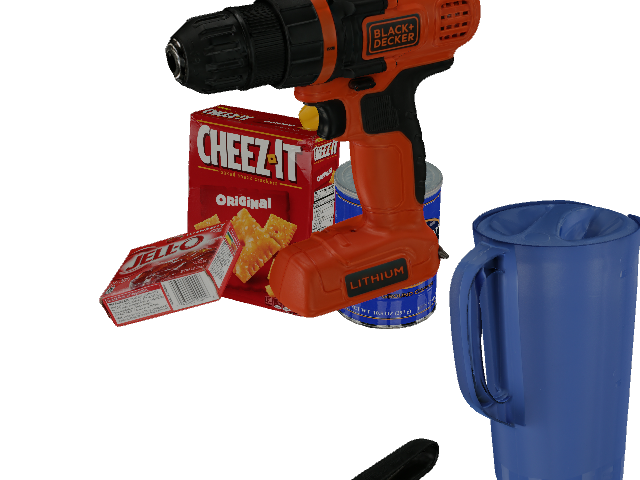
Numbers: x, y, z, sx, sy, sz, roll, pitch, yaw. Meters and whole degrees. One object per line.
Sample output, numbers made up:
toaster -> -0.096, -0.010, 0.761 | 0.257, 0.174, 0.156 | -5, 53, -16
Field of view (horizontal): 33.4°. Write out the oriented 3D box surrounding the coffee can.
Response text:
coffee can -> 0.064, 0.000, 1.037 | 0.103, 0.140, 0.103 | 0, 27, 0

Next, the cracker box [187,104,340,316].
cracker box -> -0.069, -0.034, 1.215 | 0.164, 0.214, 0.072 | 13, 22, 26

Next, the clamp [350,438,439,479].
clamp -> -0.009, 0.184, 0.646 | 0.210, 0.036, 0.164 | -5, 28, 4

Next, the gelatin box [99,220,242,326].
gelatin box -> -0.108, 0.023, 0.779 | 0.089, 0.030, 0.073 | -15, 25, 19

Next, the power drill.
power drill -> 0.006, -0.052, 0.602 | 0.184, 0.188, 0.057 | -15, 33, -24

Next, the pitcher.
pitcher -> 0.187, 0.096, 0.881 | 0.149, 0.243, 0.145 | -1, 17, 11

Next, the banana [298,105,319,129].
banana -> 0.060, -0.152, 0.798 | 0.070, 0.197, 0.037 | 9, -34, 48
